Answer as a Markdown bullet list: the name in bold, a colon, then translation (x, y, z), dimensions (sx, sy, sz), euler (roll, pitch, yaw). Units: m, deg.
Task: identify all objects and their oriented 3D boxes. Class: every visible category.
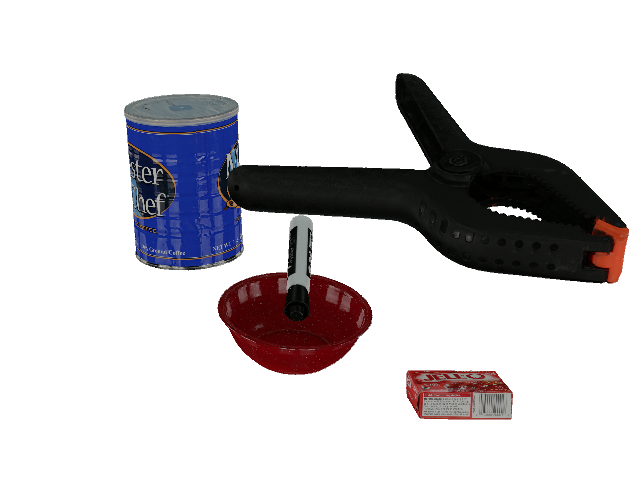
- **clamp**: translation (0.064, -0.026, 0.582), dimensions (0.164, 0.036, 0.210), euler (-29, 44, -31)
- **marker**: translation (-0.016, 0.020, 0.806), dimensions (0.020, 0.020, 0.121), euler (0, 33, 1)
- **coffee can**: translation (-0.124, -0.056, 0.983), dimensions (0.103, 0.140, 0.103), euler (-1, 20, 0)
- **gelatin box**: translation (0.129, 0.144, 1.004), dimensions (0.089, 0.030, 0.073), euler (1, 8, -3)
- **bowl**: translation (-0.028, 0.094, 1.123), dimensions (0.162, 0.055, 0.162), euler (3, 26, -2)
